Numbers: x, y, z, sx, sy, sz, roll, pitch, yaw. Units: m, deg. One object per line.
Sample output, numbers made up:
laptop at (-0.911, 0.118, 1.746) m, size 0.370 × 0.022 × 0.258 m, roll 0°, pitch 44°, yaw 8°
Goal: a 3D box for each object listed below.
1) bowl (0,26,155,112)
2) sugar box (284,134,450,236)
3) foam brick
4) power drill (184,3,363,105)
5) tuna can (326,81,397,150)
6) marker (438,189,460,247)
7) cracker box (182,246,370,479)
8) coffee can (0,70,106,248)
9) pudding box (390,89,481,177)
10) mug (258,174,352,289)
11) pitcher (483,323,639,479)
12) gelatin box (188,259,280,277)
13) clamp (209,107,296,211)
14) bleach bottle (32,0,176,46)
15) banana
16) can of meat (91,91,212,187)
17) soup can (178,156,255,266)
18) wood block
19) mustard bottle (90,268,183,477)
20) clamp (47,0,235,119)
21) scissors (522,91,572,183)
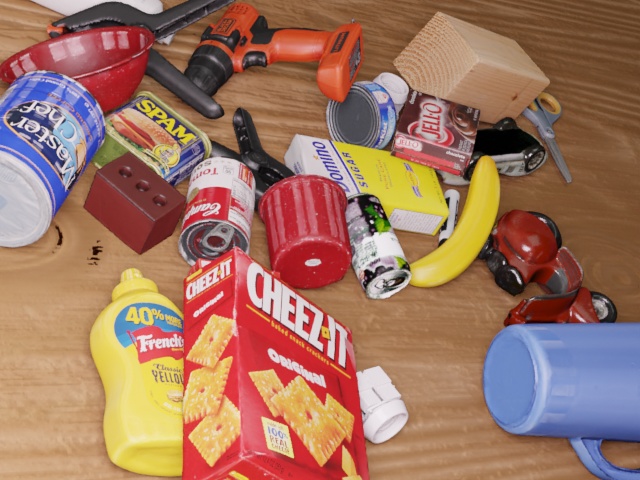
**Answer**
bowl at (-0.241, -0.166, 1.083) m, size 0.162 × 0.055 × 0.162 m, roll -8°, pitch 28°, yaw 4°
sugar box at (0.053, -0.062, 1.206) m, size 0.176 × 0.048 × 0.093 m, roll 10°, pitch 44°, yaw -26°
foam brick at (-0.177, -0.035, 1.023) m, size 0.078 × 0.051 × 0.052 m, roll 39°, pitch 40°, yaw 9°
power drill at (-0.054, -0.207, 1.227) m, size 0.188 × 0.057 × 0.184 m, roll 10°, pitch 46°, yaw 15°
tuna can at (0.049, -0.144, 1.257) m, size 0.033 × 0.086 × 0.086 m, roll -14°, pitch 57°, yaw -43°
marker at (0.149, -0.016, 1.241) m, size 0.020 × 0.020 × 0.121 m, roll 25°, pitch 40°, yaw -8°
cracker box at (-0.034, 0.133, 0.877) m, size 0.164 × 0.072 × 0.213 m, roll 39°, pitch 31°, yaw -36°
coffee can at (-0.266, -0.076, 0.968) m, size 0.102 × 0.103 × 0.140 m, roll 26°, pitch 39°, yaw -7°
pudding box at (0.137, -0.127, 1.254) m, size 0.090 × 0.039 × 0.113 m, roll 18°, pitch 35°, yaw 3°
mug at (-0.007, 0.001, 1.076) m, size 0.117 × 0.093 × 0.081 m, roll 50°, pitch 23°, yaw -45°
pitcher at (0.292, 0.155, 1.082) m, size 0.242 × 0.145 × 0.149 m, roll 5°, pitch 34°, yaw -24°
gelatin box at (-0.077, 0.060, 1.006) m, size 0.089 × 0.030 × 0.073 m, roll 11°, pitch 45°, yaw -26°
clamp at (-0.072, -0.083, 1.155) m, size 0.171 × 0.039 × 0.120 m, roll 42°, pitch 44°, yaw 11°
bleach bottle at (-0.281, -0.292, 1.219) m, size 0.250 × 0.068 × 0.102 m, roll 28°, pitch 40°, yaw -8°
banana at (0.153, -0.010, 1.177) m, size 0.069 × 0.037 × 0.197 m, roll 48°, pitch 65°, yaw -9°
can of meat at (-0.176, -0.093, 1.083) m, size 0.102 × 0.058 × 0.083 m, roll 38°, pitch 42°, yaw 8°
soup can at (-0.100, -0.027, 1.051) m, size 0.068 × 0.069 × 0.102 m, roll 19°, pitch 40°, yaw -15°
wood block at (0.200, -0.217, 1.386) m, size 0.205 × 0.091 × 0.090 m, roll 2°, pitch 47°, yaw -54°
mustard bottle at (-0.143, 0.102, 0.896) m, size 0.096 × 0.058 × 0.192 m, roll 14°, pitch 41°, yaw -36°
clamp at (-0.191, -0.224, 1.174) m, size 0.210 × 0.036 × 0.164 m, roll 12°, pitch 68°, yaw 1°
scissors at (0.331, -0.154, 1.505) m, size 0.096 × 0.016 × 0.202 m, roll -3°, pitch 50°, yaw -35°
